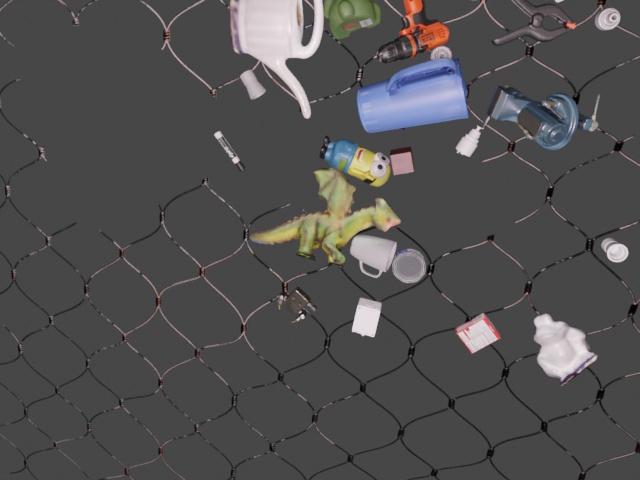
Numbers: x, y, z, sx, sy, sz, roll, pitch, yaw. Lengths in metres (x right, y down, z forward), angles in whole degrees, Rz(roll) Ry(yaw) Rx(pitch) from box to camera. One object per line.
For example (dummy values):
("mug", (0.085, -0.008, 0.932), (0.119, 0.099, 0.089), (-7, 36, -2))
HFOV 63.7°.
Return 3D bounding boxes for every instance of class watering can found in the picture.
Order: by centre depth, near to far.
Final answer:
("watering can", (-0.105, -0.467, 1.211), (0.224, 0.343, 0.105), (7, 17, 11))

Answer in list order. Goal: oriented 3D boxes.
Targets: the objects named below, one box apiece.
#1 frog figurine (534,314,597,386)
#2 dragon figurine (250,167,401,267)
("frog figurine", (0.599, 0.266, 1.299), (0.123, 0.135, 0.162), (1, 43, -46))
("dragon figurine", (0.004, -0.066, 1.315), (0.412, 0.243, 0.121), (14, -3, 27))
